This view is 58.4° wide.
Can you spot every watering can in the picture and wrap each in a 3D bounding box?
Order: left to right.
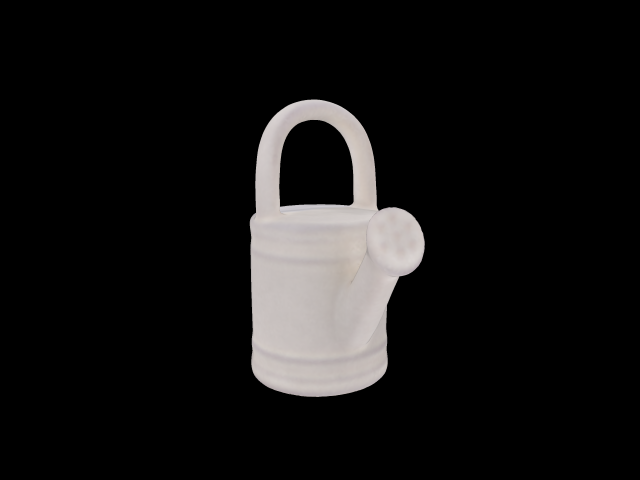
[{"bbox_3d":[0.006,0.001,0.401,0.172,0.194,0.101,8,14,37],"label":"watering can"}]
